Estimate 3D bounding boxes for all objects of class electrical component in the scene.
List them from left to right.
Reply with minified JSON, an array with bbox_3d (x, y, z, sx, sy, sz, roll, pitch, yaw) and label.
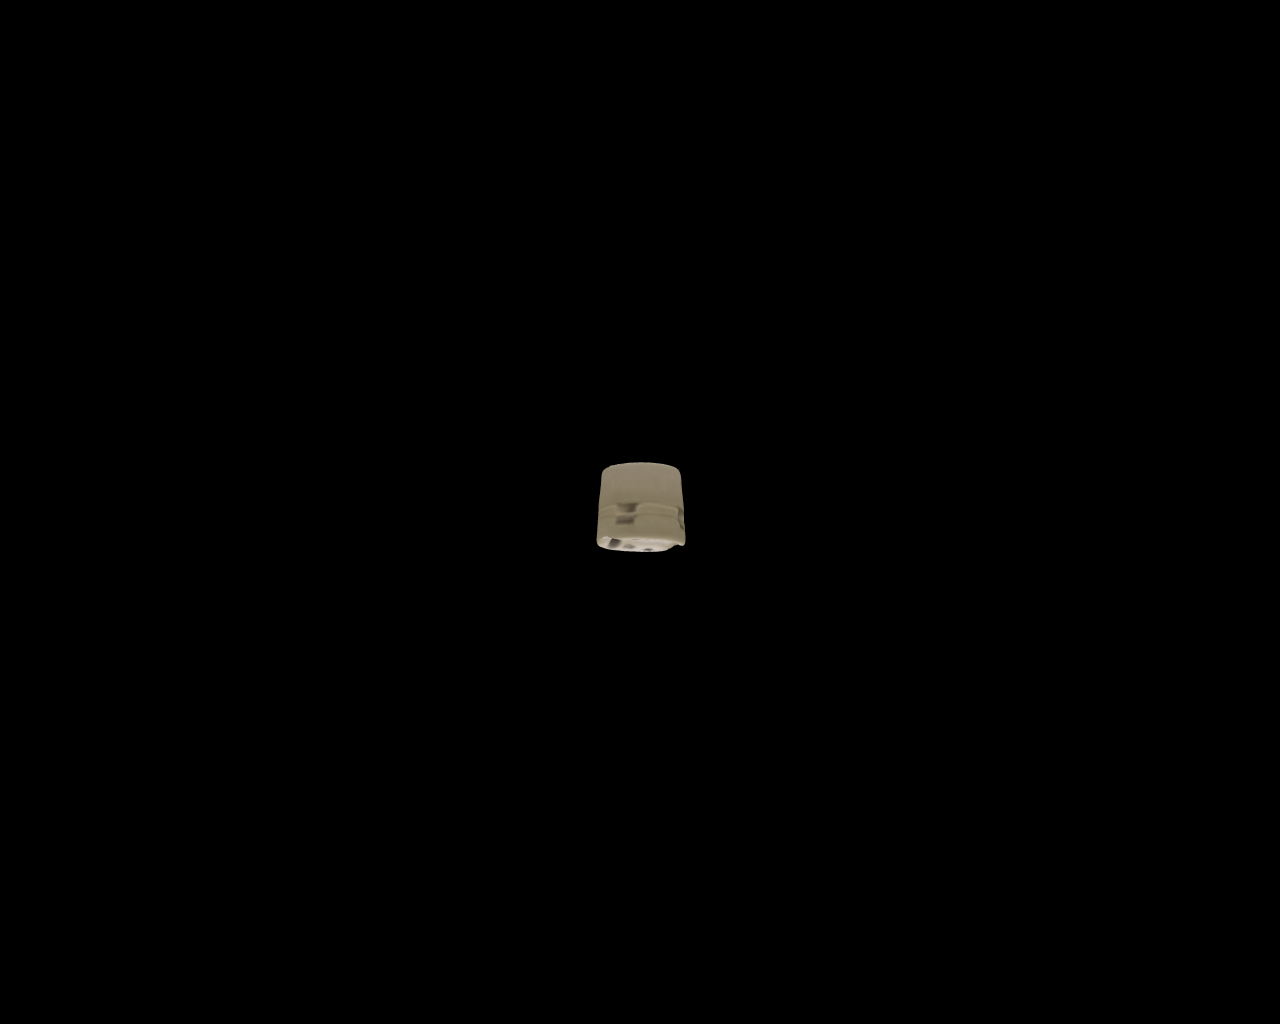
[{"bbox_3d":[0.001,-0.003,0.650,0.055,0.047,0.055,0,-11,0],"label":"electrical component"}]
